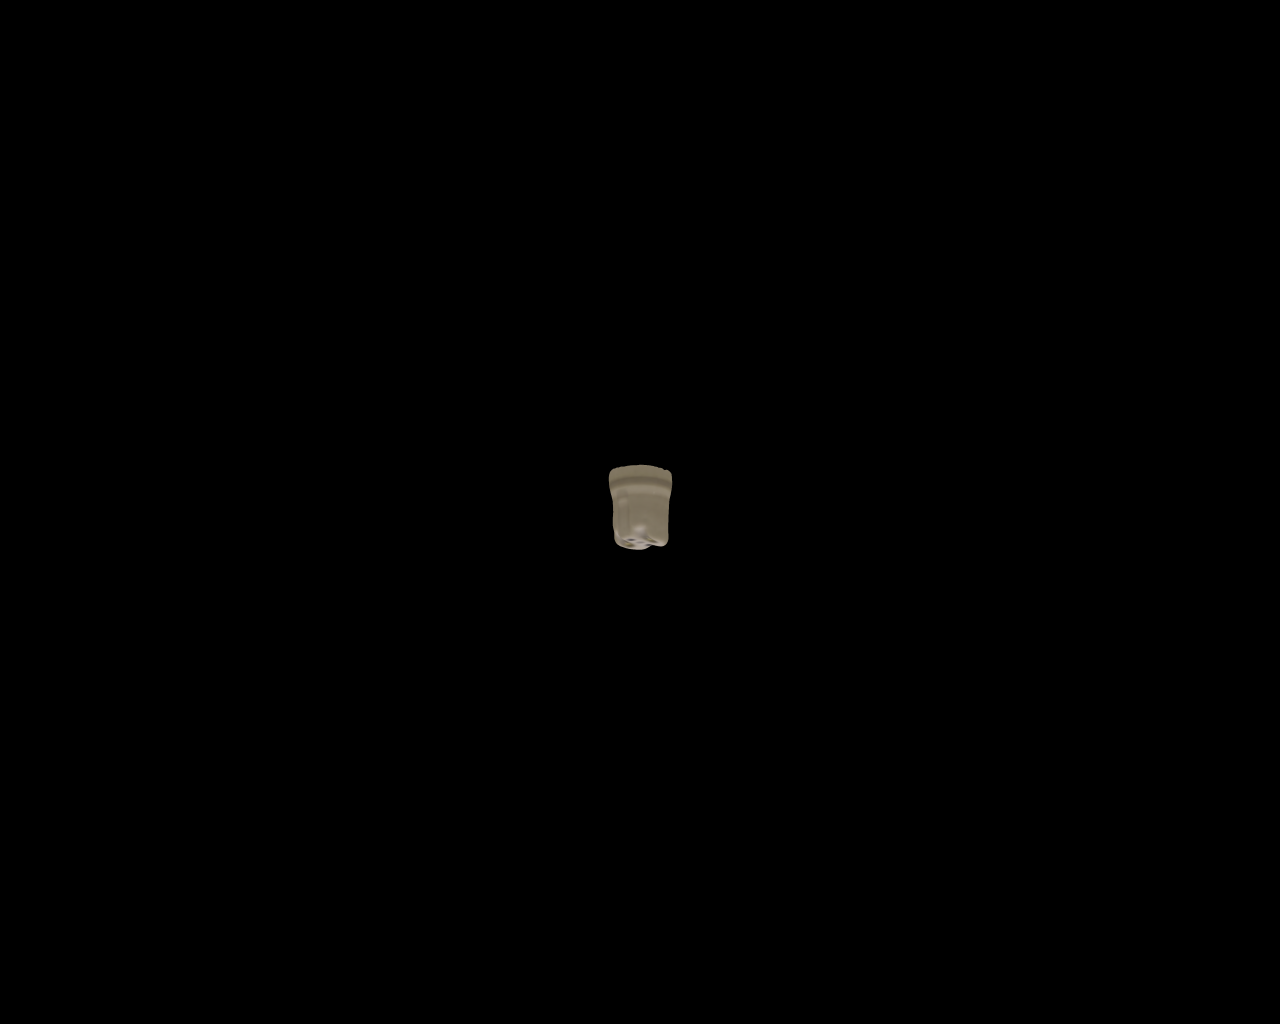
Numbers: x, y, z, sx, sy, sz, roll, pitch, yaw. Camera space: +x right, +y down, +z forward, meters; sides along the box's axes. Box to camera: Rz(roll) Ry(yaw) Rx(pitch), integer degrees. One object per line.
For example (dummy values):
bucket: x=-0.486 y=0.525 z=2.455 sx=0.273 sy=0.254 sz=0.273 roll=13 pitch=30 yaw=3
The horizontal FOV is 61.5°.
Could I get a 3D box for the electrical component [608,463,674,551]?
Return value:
electrical component: x=0.001 y=-0.003 z=0.650 sx=0.040 sy=0.046 sz=0.040 roll=0 pitch=-14 yaw=0
